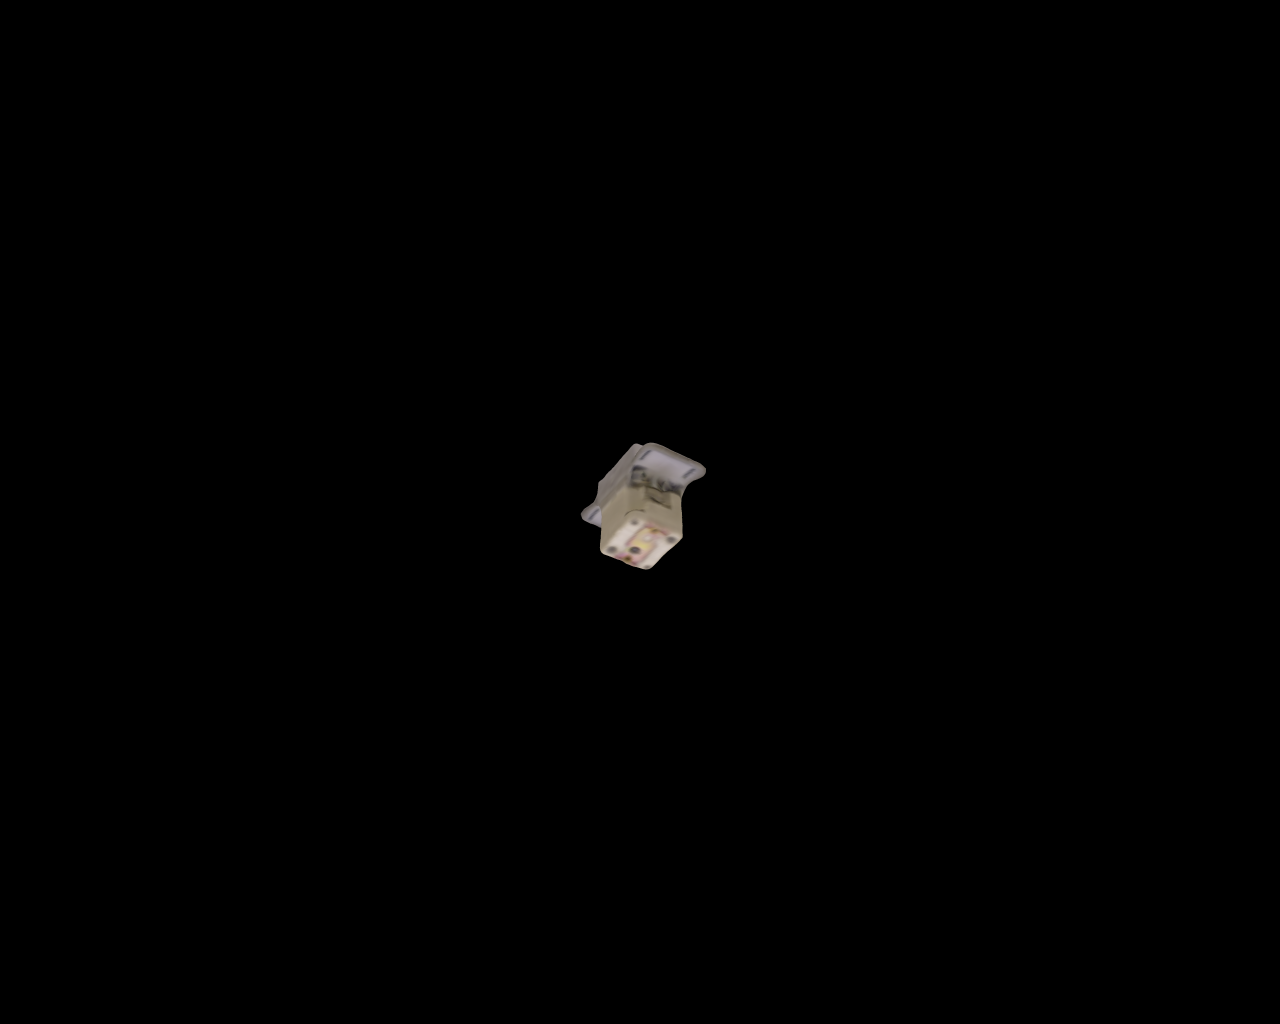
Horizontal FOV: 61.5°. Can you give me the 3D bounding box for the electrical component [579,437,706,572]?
[{"bbox_3d":[0.001,-0.003,0.650,0.042,0.064,0.081,22,-45,-24],"label":"electrical component"}]
